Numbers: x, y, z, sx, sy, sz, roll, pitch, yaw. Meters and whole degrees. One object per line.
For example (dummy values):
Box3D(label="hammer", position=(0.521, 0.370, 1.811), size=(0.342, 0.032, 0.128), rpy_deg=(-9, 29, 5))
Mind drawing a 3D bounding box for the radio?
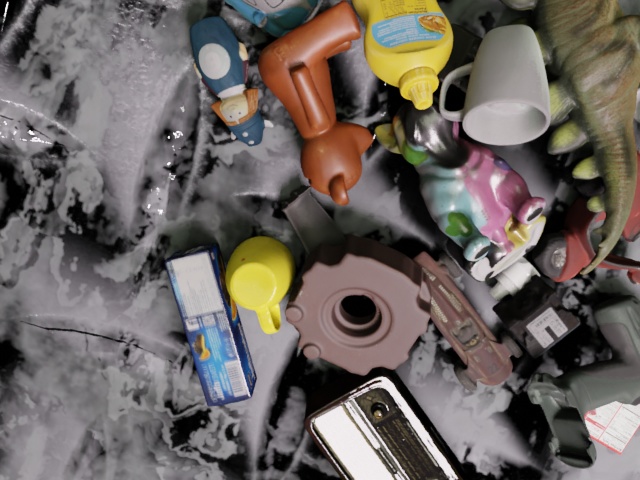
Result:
Box3D(label="radio", position=(0.093, 0.279, 0.712), size=(0.131, 0.073, 0.229), rpy_deg=(-34, 98, 6))

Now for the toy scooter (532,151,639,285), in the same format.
Box3D(label="toy scooter", position=(0.360, -0.016, 0.660), size=(0.135, 0.075, 0.183), rpy_deg=(27, 102, -3))

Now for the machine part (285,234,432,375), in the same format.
Box3D(label="machine part", position=(0.047, 0.083, 0.655), size=(0.179, 0.056, 0.179), rpy_deg=(4, 116, 7))

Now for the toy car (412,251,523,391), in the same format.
Box3D(label="toy car", position=(0.179, 0.105, 0.695), size=(0.089, 0.053, 0.202), rpy_deg=(-36, 98, 9))

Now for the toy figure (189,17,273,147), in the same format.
Box3D(label="toy figure", position=(-0.110, -0.186, 0.650), size=(0.064, 0.058, 0.154), rpy_deg=(-12, 104, 42))

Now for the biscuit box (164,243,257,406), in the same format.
Box3D(label="biscuit box", position=(-0.137, 0.109, 0.694), size=(0.059, 0.063, 0.202), rpy_deg=(-14, 99, 2))

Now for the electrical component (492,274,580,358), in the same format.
Box3D(label="electrical component", position=(0.277, 0.106, 0.673), size=(0.075, 0.048, 0.119), rpy_deg=(-38, 120, 7))

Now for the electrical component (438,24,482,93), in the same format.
Box3D(label="electrical component", position=(0.160, -0.217, 0.638), size=(0.094, 0.021, 0.063), rpy_deg=(51, 130, 33))

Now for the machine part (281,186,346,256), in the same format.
Box3D(label="machine part", position=(-0.001, -0.002, 0.687), size=(0.084, 0.039, 0.138), rpy_deg=(-27, 100, 10))

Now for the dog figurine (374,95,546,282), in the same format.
Box3D(label="dog figurine", position=(0.160, -0.073, 0.644), size=(0.108, 0.191, 0.219), rpy_deg=(-35, 64, 5))

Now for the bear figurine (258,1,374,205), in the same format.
Box3D(label="bear figurine", position=(0.015, -0.148, 0.622), size=(0.132, 0.120, 0.195), rpy_deg=(-30, 99, 2))

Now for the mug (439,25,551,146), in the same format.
Box3D(label="mug", position=(0.181, -0.161, 0.554), size=(0.110, 0.080, 0.107), rpy_deg=(0, 68, 31))

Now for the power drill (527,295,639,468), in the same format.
Box3D(label="power drill", position=(0.373, 0.196, 0.652), size=(0.207, 0.086, 0.232), rpy_deg=(-21, 82, -12))

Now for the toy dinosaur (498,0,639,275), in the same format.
Box3D(label="toy dinosaur", position=(0.300, -0.205, 0.595), size=(0.199, 0.105, 0.471), rpy_deg=(-14, 82, 21))

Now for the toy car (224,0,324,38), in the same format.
Box3D(label="toy car", position=(-0.069, -0.310, 0.604), size=(0.161, 0.103, 0.109), rpy_deg=(38, 97, -7))
